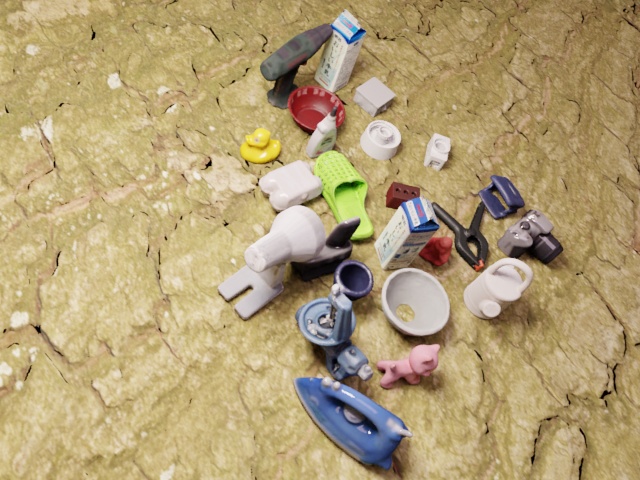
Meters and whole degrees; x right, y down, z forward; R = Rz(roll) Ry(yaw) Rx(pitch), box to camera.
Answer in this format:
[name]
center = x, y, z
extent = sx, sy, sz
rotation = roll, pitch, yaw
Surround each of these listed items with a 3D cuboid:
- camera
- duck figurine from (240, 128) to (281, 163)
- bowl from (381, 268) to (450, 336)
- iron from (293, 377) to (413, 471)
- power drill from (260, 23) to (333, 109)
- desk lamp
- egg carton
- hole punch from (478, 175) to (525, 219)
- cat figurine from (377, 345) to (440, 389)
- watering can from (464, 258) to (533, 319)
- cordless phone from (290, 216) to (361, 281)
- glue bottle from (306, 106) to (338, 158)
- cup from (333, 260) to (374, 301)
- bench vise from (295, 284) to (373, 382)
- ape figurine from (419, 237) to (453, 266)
[camera]
center = 0.570, -0.001, 1.516
extent = 0.143, 0.100, 0.136
rotation = -34, 74, -30
[duck figurine]
center = -0.147, -0.248, 1.456
extent = 0.105, 0.086, 0.077
rotation = -6, 62, -20
[bowl]
center = 0.211, 0.154, 1.331
extent = 0.168, 0.074, 0.167
rotation = 8, 58, -12
[iron]
center = 0.064, 0.336, 1.138
extent = 0.258, 0.141, 0.119
rotation = 34, 57, 5
[power drill]
center = -0.070, -0.460, 1.532
extent = 0.075, 0.208, 0.230
rotation = 44, 58, 12
[desk lamp]
center = -0.100, 0.044, 1.220
extent = 0.118, 0.213, 0.204
rotation = 44, 58, 12
[egg carton]
center = -0.070, -0.133, 1.421
extent = 0.151, 0.069, 0.107
rotation = -28, 71, -29
[hole punch]
center = 0.509, -0.128, 1.579
extent = 0.101, 0.091, 0.108
rotation = -16, 66, -24
[cat figurine]
center = 0.199, 0.267, 1.234
extent = 0.128, 0.117, 0.067
rotation = -6, 62, -20
[watering can]
center = 0.426, 0.112, 1.349
extent = 0.101, 0.194, 0.173
rotation = 16, 57, -7
[cordless phone]
center = 0.012, 0.005, 1.294
extent = 0.148, 0.185, 0.094
rotation = -21, 68, -26
[glue bottle]
center = 0.016, -0.283, 1.473
extent = 0.078, 0.173, 0.037
rotation = -29, 71, -29
[cup]
center = 0.058, 0.113, 1.297
extent = 0.091, 0.095, 0.118
rotation = 43, 58, 11
[bench vise]
center = 0.049, 0.182, 1.178
extent = 0.207, 0.219, 0.122
rotation = 35, 57, 6
[ape figurine]
center = 0.299, 0.020, 1.427
extent = 0.076, 0.092, 0.077
rotation = -8, 63, -20
